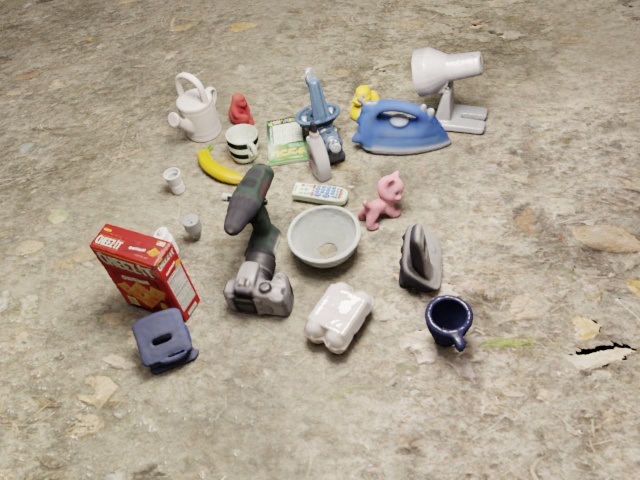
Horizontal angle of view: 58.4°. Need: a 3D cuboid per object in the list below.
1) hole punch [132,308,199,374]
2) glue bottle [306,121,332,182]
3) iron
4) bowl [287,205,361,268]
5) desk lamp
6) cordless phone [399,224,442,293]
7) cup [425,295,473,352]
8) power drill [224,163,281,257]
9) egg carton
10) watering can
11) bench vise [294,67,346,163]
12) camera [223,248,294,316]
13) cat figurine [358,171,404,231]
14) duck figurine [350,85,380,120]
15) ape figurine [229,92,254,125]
[{"bbox_3d":[-0.318,0.207,1.177,0.109,0.091,0.101,-21,52,-9],"label":"hole punch"},{"bbox_3d":[-0.009,-0.227,1.425,0.037,0.173,0.078,-28,54,-14],"label":"glue bottle"},{"bbox_3d":[0.212,-0.308,1.480,0.258,0.142,0.118,4,53,10],"label":"iron"},{"bbox_3d":[0.012,0.005,1.303,0.167,0.075,0.167,-4,52,5],"label":"bowl"},{"bbox_3d":[0.339,-0.397,1.487,0.203,0.214,0.118,9,54,14],"label":"desk lamp"},{"bbox_3d":[0.213,0.009,1.203,0.094,0.185,0.147,1,52,9],"label":"cordless phone"},{"bbox_3d":[0.255,0.179,1.121,0.091,0.095,0.117,-15,52,-4],"label":"cup"},{"bbox_3d":[-0.146,-0.048,1.280,0.075,0.209,0.229,4,53,11],"label":"power drill"},{"bbox_3d":[0.039,0.159,1.182,0.107,0.069,0.150,23,58,23],"label":"egg carton"},{"bbox_3d":[-0.342,-0.365,1.564,0.100,0.194,0.173,3,53,10],"label":"watering can"},{"bbox_3d":[0.014,-0.319,1.464,0.122,0.220,0.206,-34,55,-18],"label":"bench vise"},{"bbox_3d":[-0.126,0.082,1.244,0.143,0.101,0.137,5,53,11],"label":"camera"},{"bbox_3d":[0.148,-0.101,1.341,0.128,0.118,0.067,-32,55,-17],"label":"cat figurine"},{"bbox_3d":[0.124,-0.392,1.594,0.077,0.086,0.105,30,61,27],"label":"duck figurine"},{"bbox_3d":[-0.226,-0.375,1.621,0.076,0.092,0.078,9,54,14],"label":"ape figurine"}]
